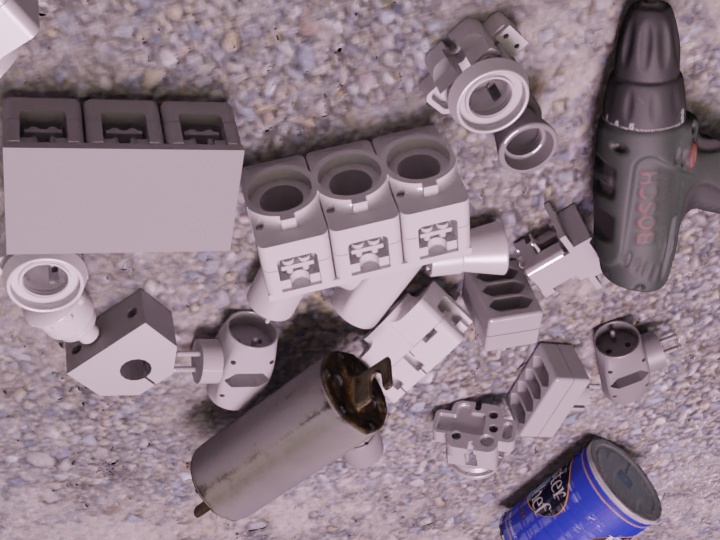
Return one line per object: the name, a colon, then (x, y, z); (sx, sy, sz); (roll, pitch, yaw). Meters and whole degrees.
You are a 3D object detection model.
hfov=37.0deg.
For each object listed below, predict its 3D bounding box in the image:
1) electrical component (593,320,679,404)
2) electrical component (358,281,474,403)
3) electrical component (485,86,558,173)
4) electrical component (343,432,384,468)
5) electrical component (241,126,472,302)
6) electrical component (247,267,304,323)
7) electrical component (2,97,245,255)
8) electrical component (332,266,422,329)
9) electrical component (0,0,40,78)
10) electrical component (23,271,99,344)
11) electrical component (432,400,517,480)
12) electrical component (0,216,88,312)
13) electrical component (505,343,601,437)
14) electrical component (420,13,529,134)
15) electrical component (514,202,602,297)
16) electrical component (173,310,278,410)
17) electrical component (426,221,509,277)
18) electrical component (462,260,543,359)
electrical component: (0.264, 0.082, 1.021); (0.079, 0.043, 0.077); (-21, 136, 2)
electrical component: (0.042, 0.057, 0.901); (0.056, 0.050, 0.089); (44, 117, -1)
electrical component: (0.113, -0.104, 0.781); (0.045, 0.055, 0.045); (-10, 135, -10)
electrical component: (-0.003, 0.151, 1.001); (0.040, 0.040, 0.078); (-19, 136, -1)
electrical component: (-0.005, -0.046, 0.774); (0.150, 0.089, 0.061); (-13, 135, -6)
electrical component: (-0.059, 0.005, 0.840); (0.040, 0.040, 0.078); (11, 128, -27)
electrical component: (-0.161, -0.065, 0.723); (0.150, 0.061, 0.089); (-1, 133, -17)
electrical component: (0.000, 0.000, 0.854); (0.079, 0.043, 0.077); (22, 123, -25)
electrical component: (-0.268, -0.126, 0.597); (0.186, 0.105, 0.060); (-29, 135, 10)
electrical component: (-0.220, 0.034, 0.813); (0.048, 0.048, 0.062); (-24, 143, 5)
electrical component: (0.111, 0.166, 1.039); (0.078, 0.058, 0.057); (7, 140, 12)
electrical component: (-0.223, -0.008, 0.761); (0.078, 0.057, 0.058); (-18, 136, -1)
electrical component: (0.194, 0.116, 1.028); (0.076, 0.047, 0.083); (5, 131, -23)
electrical component: (0.083, -0.132, 0.743); (0.078, 0.057, 0.058); (-41, 132, 21)
electrical component: (0.167, -0.013, 0.898); (0.064, 0.042, 0.081); (-30, 134, 16)
electrical component: (-0.115, 0.075, 0.886); (0.079, 0.043, 0.077); (2, 132, -25)
electrical component: (0.083, -0.015, 0.869); (0.065, 0.044, 0.044); (-6, 134, -6)
electrical component: (0.119, 0.043, 0.918); (0.047, 0.065, 0.076); (-8, 135, -10)
